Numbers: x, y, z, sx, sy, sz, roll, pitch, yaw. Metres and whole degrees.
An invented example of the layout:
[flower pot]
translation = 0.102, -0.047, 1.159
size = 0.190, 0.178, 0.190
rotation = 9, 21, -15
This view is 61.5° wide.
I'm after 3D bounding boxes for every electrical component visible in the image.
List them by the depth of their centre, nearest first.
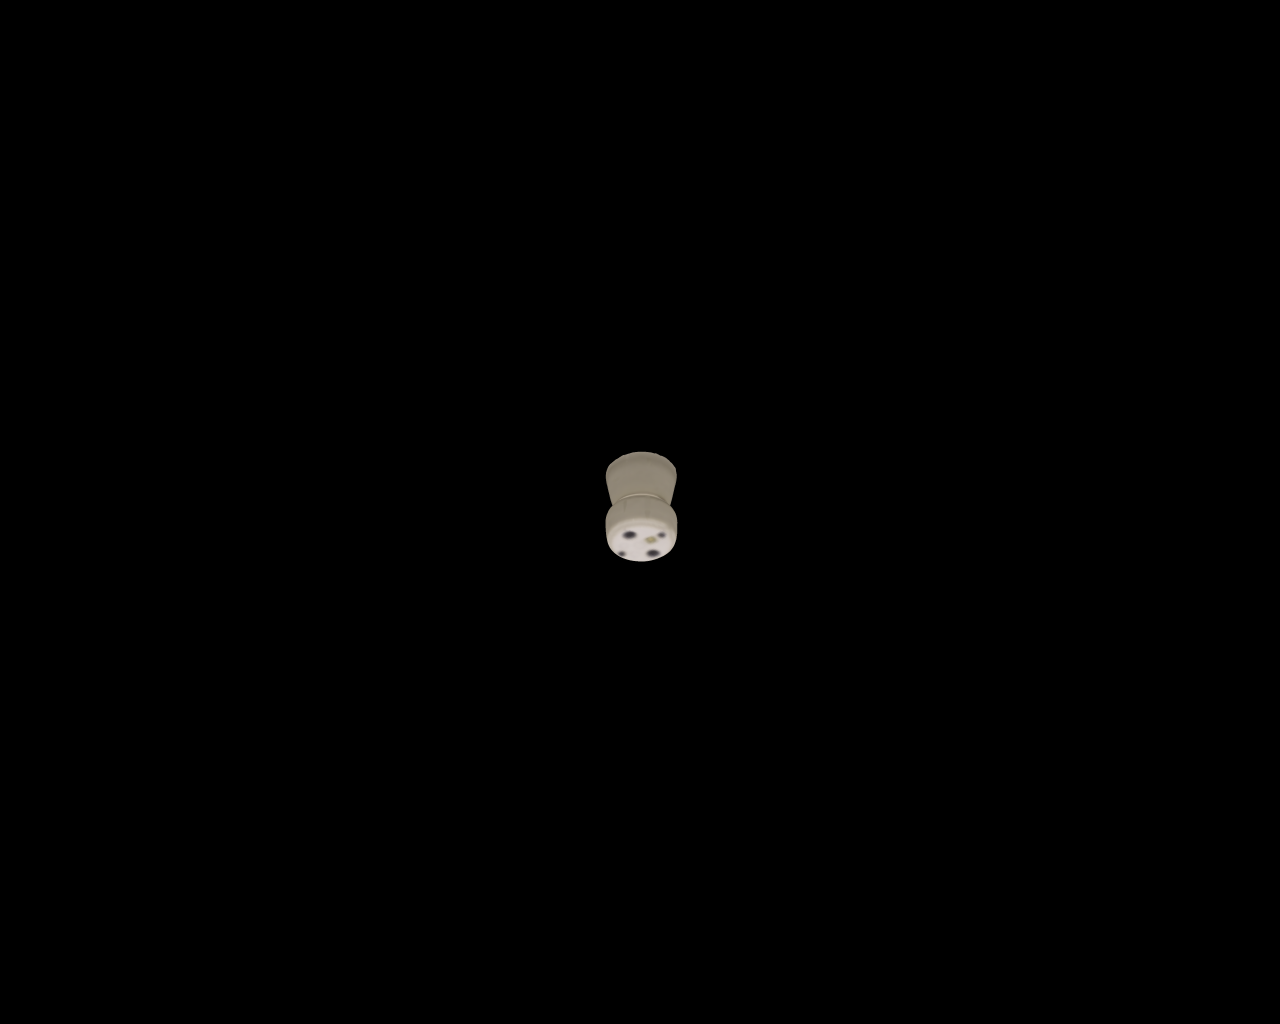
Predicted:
[electrical component]
translation = 0.001, -0.003, 0.650
size = 0.045, 0.055, 0.044
rotation = 0, -38, 0
